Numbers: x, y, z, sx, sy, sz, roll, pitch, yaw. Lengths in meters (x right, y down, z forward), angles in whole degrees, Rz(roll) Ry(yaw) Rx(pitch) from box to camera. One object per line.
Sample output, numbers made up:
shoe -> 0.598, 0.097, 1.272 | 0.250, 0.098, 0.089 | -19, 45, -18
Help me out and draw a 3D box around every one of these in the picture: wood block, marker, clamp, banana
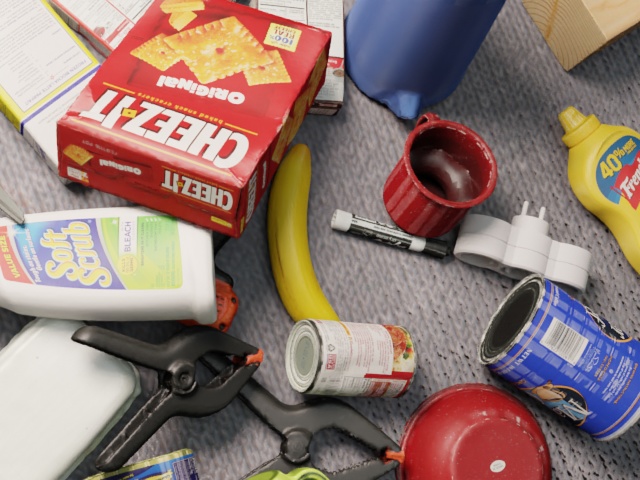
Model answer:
wood block -> 0.329, -0.274, 1.115 | 0.205, 0.091, 0.090 | -32, 89, -18
marker -> 0.070, -0.005, 1.034 | 0.121, 0.020, 0.020 | 16, 76, -11
clamp -> -0.126, 0.127, 0.901 | 0.171, 0.039, 0.120 | -2, 96, -31
banana -> -0.018, 0.007, 1.003 | 0.069, 0.037, 0.198 | -10, 85, -46
clamp -> -0.030, 0.196, 0.962 | 0.210, 0.036, 0.164 | 14, 78, -8

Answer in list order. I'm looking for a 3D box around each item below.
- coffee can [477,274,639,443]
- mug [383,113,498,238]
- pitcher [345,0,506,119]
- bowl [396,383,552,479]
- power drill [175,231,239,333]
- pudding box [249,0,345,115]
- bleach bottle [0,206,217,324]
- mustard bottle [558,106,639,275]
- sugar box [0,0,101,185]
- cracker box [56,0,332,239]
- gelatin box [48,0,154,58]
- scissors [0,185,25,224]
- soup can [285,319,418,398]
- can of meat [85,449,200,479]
coffee can -> 0.236, 0.112, 1.013 | 0.140, 0.103, 0.102 | 33, 73, -7
mug -> 0.107, -0.064, 1.017 | 0.093, 0.082, 0.117 | -2, 65, -19
pitcher -> 0.102, -0.231, 0.967 | 0.145, 0.243, 0.149 | -40, 85, -16
bowl -> 0.155, 0.214, 0.999 | 0.162, 0.055, 0.162 | 3, 79, -15
power drill -> -0.134, -0.027, 0.967 | 0.184, 0.057, 0.187 | 26, 76, -6
pudding box -> -0.023, -0.181, 1.032 | 0.090, 0.039, 0.113 | 2, 78, -13
bleach bottle -> -0.213, 0.026, 0.882 | 0.250, 0.068, 0.102 | -4, 69, -4
mustard bottle -> 0.309, -0.058, 1.087 | 0.096, 0.058, 0.191 | -40, 91, -20
sugar box -> -0.249, -0.145, 0.963 | 0.093, 0.048, 0.176 | -40, 95, -18
cracker box -> -0.101, -0.119, 0.911 | 0.164, 0.072, 0.213 | 19, 49, 8
gelatin box -> -0.197, -0.217, 0.997 | 0.089, 0.030, 0.073 | 40, 72, -6
scissors -> -0.302, -0.091, 0.915 | 0.202, 0.016, 0.096 | 28, 60, 16
soup can -> 0.028, 0.108, 0.966 | 0.102, 0.069, 0.068 | 6, 78, -27
can of meat -> -0.145, 0.229, 0.900 | 0.102, 0.057, 0.084 | -18, 81, 14
